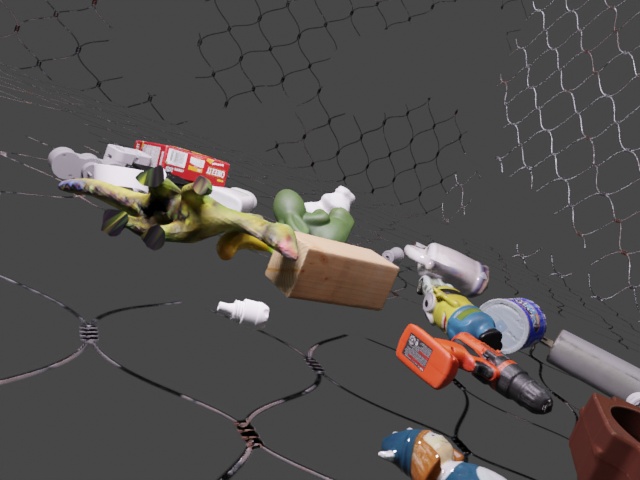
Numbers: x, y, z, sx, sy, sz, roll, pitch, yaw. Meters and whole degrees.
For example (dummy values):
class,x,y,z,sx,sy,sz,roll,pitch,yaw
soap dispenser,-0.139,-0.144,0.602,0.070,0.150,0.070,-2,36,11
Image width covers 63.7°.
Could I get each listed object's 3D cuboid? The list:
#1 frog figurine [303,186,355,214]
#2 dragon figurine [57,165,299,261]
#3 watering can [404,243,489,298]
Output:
class,x,y,z,sx,sy,sz,roll,pitch,yaw
frog figurine,0.004,-0.061,1.215,0.137,0.158,0.124,14,13,-44
dragon figurine,-0.213,-0.040,0.852,0.412,0.122,0.241,17,-1,30
watering can,0.325,0.077,1.308,0.224,0.103,0.349,23,7,-1
